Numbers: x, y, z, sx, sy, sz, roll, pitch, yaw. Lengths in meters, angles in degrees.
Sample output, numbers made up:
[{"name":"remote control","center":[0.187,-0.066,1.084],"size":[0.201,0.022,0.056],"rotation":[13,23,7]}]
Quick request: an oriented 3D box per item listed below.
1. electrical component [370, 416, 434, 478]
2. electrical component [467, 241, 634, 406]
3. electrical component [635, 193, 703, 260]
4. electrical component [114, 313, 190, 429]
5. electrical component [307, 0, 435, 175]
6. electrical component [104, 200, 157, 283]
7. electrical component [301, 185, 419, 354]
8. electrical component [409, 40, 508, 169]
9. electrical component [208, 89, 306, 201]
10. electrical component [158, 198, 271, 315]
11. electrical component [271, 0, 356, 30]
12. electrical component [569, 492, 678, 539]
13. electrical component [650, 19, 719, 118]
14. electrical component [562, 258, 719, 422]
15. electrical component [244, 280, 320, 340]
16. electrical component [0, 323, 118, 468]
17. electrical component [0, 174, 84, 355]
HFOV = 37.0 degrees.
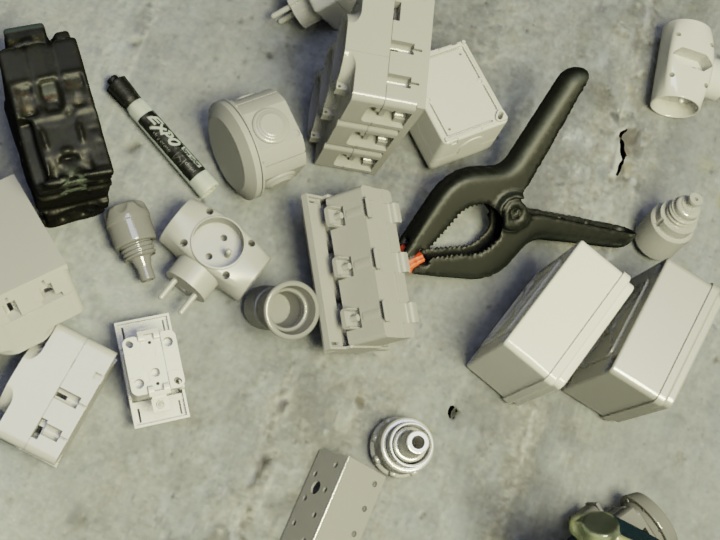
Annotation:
[{"name":"electrical component","center":[0.036,0.133,0.821],"size":[0.048,0.062,0.048],"rotation":[3,77,-12]},{"name":"electrical component","center":[0.147,0.044,0.843],"size":[0.056,0.108,0.108],"rotation":[40,72,1]},{"name":"electrical component","center":[0.264,-0.040,0.908],"size":[0.040,0.078,0.040],"rotation":[7,61,-13]},{"name":"electrical component","center":[-0.153,0.072,0.792],"size":[0.042,0.064,0.081],"rotation":[-11,79,-16]},{"name":"electrical component","center":[0.004,-0.142,0.832],"size":[0.062,0.150,0.089],"rotation":[9,75,-11]},{"name":"electrical component","center":[-0.172,-0.021,0.825],"size":[0.035,0.035,0.061],"rotation":[-18,84,-16]},{"name":"electrical component","center":[0.000,0.000,0.837],"size":[0.079,0.063,0.121],"rotation":[6,71,-54]},{"name":"electrical component","center":[0.069,-0.141,0.897],"size":[0.062,0.061,0.096],"rotation":[-22,75,-18]},{"name":"electrical component","center":[-0.082,-0.099,0.841],"size":[0.051,0.080,0.080],"rotation":[-24,83,-23]},{"name":"electrical component","center":[-0.122,-0.002,0.826],"size":[0.077,0.044,0.079],"rotation":[37,72,-2]},{"name":"electrical component","center":[-0.038,-0.226,0.892],"size":[0.077,0.066,0.047],"rotation":[-27,83,12]},{"name":"electrical component","center":[0.210,0.211,0.845],"size":[0.057,0.058,0.078],"rotation":[-31,85,-15]},{"name":"electrical component","center":[0.304,-0.175,0.963],"size":[0.079,0.043,0.077],"rotation":[16,74,-9]},{"name":"electrical component","center":[0.223,0.058,0.857],"size":[0.056,0.108,0.108],"rotation":[32,72,-1]},{"name":"electrical component","center":[-0.063,0.029,0.821],"size":[0.044,0.065,0.044],"rotation":[0,90,-25]},{"name":"electrical component","center":[-0.223,0.089,0.779],"size":[0.056,0.050,0.089],"rotation":[28,72,-5]},{"name":"electrical component","center":[-0.301,0.023,0.747],"size":[0.186,0.060,0.105],"rotation":[-27,53,-17]}]
